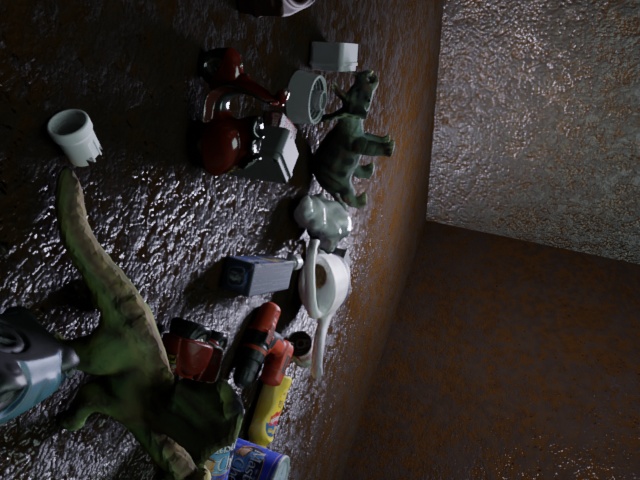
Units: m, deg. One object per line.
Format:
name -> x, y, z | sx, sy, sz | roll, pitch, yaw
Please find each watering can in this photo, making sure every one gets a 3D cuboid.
watering can -> 0.008, 0.157, 1.322 | 0.224, 0.104, 0.348 | 2, 86, -71

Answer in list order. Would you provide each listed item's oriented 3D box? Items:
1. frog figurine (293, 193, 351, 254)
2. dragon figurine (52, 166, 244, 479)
frog figurine -> 0.004, -0.060, 1.198 | 0.156, 0.122, 0.141 | 68, 5, -46
dragon figurine -> -0.179, 0.135, 0.563 | 0.124, 0.244, 0.401 | -43, 144, -52
